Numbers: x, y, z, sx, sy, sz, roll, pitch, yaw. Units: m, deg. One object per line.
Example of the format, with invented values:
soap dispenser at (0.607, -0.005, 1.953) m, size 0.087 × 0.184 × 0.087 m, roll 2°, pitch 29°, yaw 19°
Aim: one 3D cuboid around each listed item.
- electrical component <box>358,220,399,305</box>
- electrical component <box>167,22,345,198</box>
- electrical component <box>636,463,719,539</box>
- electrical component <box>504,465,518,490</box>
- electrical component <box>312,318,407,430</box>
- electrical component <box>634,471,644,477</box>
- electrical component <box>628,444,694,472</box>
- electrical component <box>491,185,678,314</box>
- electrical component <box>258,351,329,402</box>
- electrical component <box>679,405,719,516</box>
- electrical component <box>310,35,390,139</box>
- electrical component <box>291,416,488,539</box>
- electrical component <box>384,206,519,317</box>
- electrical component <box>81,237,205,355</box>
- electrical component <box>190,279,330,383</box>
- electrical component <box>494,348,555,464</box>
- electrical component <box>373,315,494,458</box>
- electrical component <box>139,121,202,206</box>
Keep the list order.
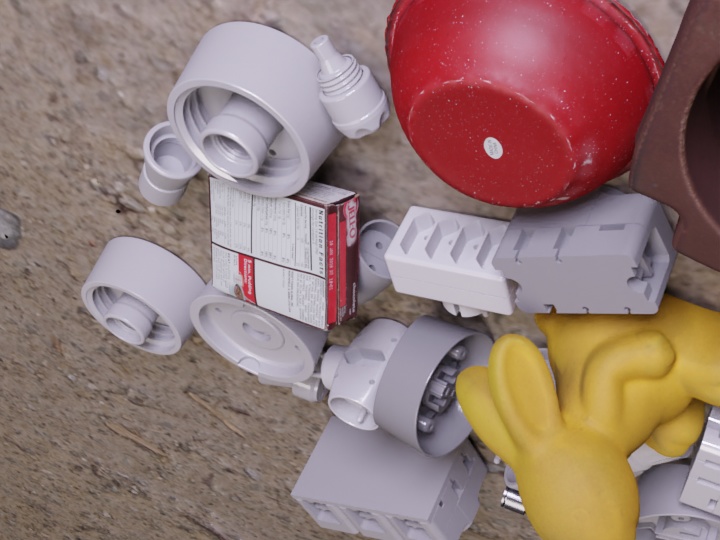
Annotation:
electrical component at (0.000, 0.000, 0.759) m, size 0.043 × 0.043 × 0.081 m, roll 35°, pitch 148°, yaw -10°
electrical component at (-0.068, -0.092, 0.667) m, size 0.108 × 0.060 × 0.108 m, roll 20°, pitch 147°, yaw 14°
electrical component at (0.249, 0.194, 0.819) m, size 0.099 × 0.064 × 0.099 m, roll 20°, pitch 147°, yaw 14°
electrical component at (0.158, 0.174, 0.887) m, size 0.065 × 0.044 × 0.044 m, roll 33°, pitch 148°, yaw -15°
electrical component at (-0.004, 0.079, 0.842) m, size 0.079 × 0.077 × 0.043 m, roll 6°, pitch 141°, yaw 34°
electrical component at (0.174, 0.143, 0.814) m, size 0.078 × 0.057 × 0.058 m, roll 30°, pitch 148°, yaw -2°
electrical component at (0.210, 0.122, 0.773) m, size 0.040 × 0.040 × 0.046 m, roll 42°, pitch 140°, yaw -21°
electrical component at (0.133, -0.012, 0.627) m, size 0.089 × 0.055 × 0.050 m, roll -1°, pitch 137°, yaw 39°
electrical component at (-0.053, 0.085, 0.921) m, size 0.055 × 0.045 × 0.045 m, roll 19°, pitch 147°, yaw 16°
electrical component at (0.259, 0.130, 0.734) m, size 0.056 × 0.050 × 0.089 m, roll 18°, pitch 147°, yaw 17°
electrical component at (-0.009, -0.108, 0.623) m, size 0.035 × 0.035 × 0.061 m, roll -1°, pitch 135°, yaw 39°
electrical component at (0.028, 0.191, 0.966) m, size 0.150 × 0.089 × 0.061 m, roll 1°, pitch 139°, yaw 37°
electrical component at (0.069, 0.005, 0.709) m, size 0.083 × 0.047 × 0.075 m, roll 12°, pitch 144°, yaw 26°
electrical component at (-0.190, 0.030, 0.934) m, size 0.108 × 0.060 × 0.108 m, roll 20°, pitch 147°, yaw 14°
electrical component at (-0.072, 0.032, 0.846) m, size 0.108 × 0.060 × 0.108 m, roll 20°, pitch 148°, yaw 14°
electrical component at (0.118, 0.106, 0.783) m, size 0.043 × 0.079 × 0.077 m, roll 31°, pitch 149°, yaw 6°
electrical component at (0.055, 0.084, 0.788) m, size 0.064 × 0.099 × 0.099 m, roll 24°, pitch 148°, yaw 20°
electrical component at (-0.137, -0.072, 0.769) m, size 0.044 × 0.044 × 0.065 m, roll 32°, pitch 153°, yaw -6°
